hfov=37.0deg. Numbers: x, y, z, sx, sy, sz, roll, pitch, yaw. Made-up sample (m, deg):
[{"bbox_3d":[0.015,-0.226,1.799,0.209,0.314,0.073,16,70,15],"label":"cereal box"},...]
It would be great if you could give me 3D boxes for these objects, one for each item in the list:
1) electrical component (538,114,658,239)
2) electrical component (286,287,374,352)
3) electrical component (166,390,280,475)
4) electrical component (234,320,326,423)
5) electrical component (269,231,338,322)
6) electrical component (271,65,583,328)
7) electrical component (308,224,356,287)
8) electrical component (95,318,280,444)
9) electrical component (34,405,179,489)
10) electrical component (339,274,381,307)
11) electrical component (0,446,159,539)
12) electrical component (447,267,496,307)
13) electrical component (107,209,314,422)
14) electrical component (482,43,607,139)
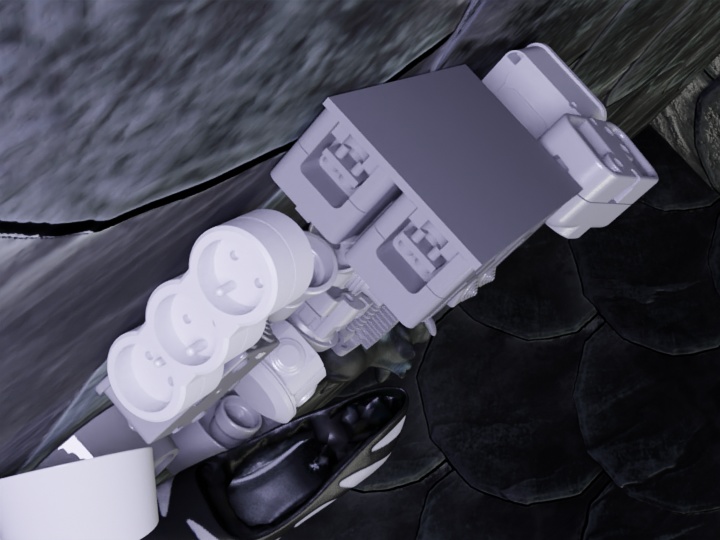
[{"bbox_3d":[0.143,-0.060,0.699,0.059,0.053,0.095,-44,158,28],"label":"electrical component"},{"bbox_3d":[-0.030,0.029,0.868,0.057,0.058,0.078,-48,170,23],"label":"electrical component"},{"bbox_3d":[-0.118,0.143,0.932,0.064,0.099,0.099,-53,169,30],"label":"electrical component"},{"bbox_3d":[-0.071,0.077,0.850,0.051,0.080,0.080,-43,175,-25],"label":"electrical component"},{"bbox_3d":[-0.047,0.007,0.702,0.044,0.044,0.065,-37,177,-36],"label":"electrical component"},{"bbox_3d":[0.041,-0.046,0.587,0.060,0.105,0.186,-46,172,29],"label":"electrical component"},{"bbox_3d":[-0.012,-0.015,0.742,0.079,0.044,0.077,-45,173,25],"label":"electrical component"},{"bbox_3d":[-0.103,0.059,0.670,0.100,0.048,0.100,-42,174,8],"label":"electrical component"},{"bbox_3d":[-0.176,0.145,0.752,0.108,0.060,0.108,-41,173,-6],"label":"electrical component"},{"bbox_3d":[0.000,0.000,0.829,0.048,0.062,0.048,-42,174,-6],"label":"electrical component"},{"bbox_3d":[-0.169,0.135,0.640,0.099,0.064,0.099,-10,-174,1],"label":"electrical component"},{"bbox_3d":[0.089,-0.017,1.091,0.100,0.100,0.048,-34,157,-51],"label":"electrical component"},{"bbox_3d":[-0.073,0.020,0.580,0.138,0.052,0.074,-46,172,31],"label":"electrical component"},{"bbox_3d":[0.111,-0.098,0.771,0.113,0.078,0.057,-46,169,32],"label":"electrical component"}]
